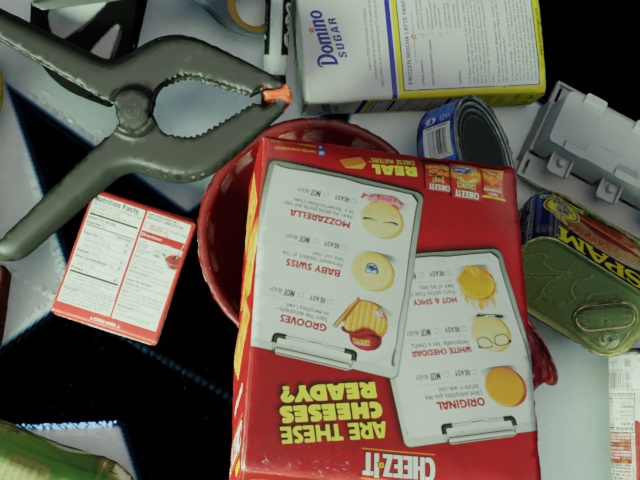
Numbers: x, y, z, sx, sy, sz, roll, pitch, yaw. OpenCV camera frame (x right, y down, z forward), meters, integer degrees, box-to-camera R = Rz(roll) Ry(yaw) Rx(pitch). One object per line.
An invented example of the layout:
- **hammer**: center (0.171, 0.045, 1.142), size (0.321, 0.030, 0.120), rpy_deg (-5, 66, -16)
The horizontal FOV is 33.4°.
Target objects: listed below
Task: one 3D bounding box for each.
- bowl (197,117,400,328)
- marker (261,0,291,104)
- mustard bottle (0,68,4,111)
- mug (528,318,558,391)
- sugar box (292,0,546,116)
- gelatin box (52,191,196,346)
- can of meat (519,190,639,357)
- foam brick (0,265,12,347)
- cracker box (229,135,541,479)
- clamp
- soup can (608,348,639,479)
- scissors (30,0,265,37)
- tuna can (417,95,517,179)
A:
- **bowl**: center (-0.005, 0.001, 0.730), size (0.162, 0.055, 0.162), rpy_deg (1, 82, -9)
- **marker**: center (-0.030, -0.149, 0.749), size (0.020, 0.020, 0.121), rpy_deg (2, 100, -9)
- **mustard bottle**: center (-0.259, -0.087, 0.700), size (0.096, 0.058, 0.191), rpy_deg (5, 82, -10)
- **mug**: center (0.103, 0.085, 0.709), size (0.081, 0.117, 0.093), rpy_deg (-34, 112, -7)
- **sugar box**: center (0.070, -0.141, 0.768), size (0.176, 0.048, 0.093), rpy_deg (-3, 82, -6)
- **gelatin box**: center (-0.131, 0.018, 0.721), size (0.073, 0.030, 0.089), rpy_deg (18, 80, -5)
- **can of meat**: center (0.177, 0.020, 0.737), size (0.102, 0.083, 0.058), rpy_deg (31, 121, -4)
- **foam brick**: center (-0.243, 0.040, 0.688), size (0.078, 0.053, 0.051), rpy_deg (6, 81, -7)
- **cracker box**: center (0.035, 0.051, 0.630), size (0.164, 0.072, 0.213), rpy_deg (6, 59, -8)
- **clamp**: center (-0.123, -0.070, 0.683), size (0.210, 0.036, 0.164), rpy_deg (-1, 91, -4)
- **soup can**: center (0.237, 0.128, 0.745), size (0.068, 0.068, 0.102), rpy_deg (2, 81, -9)
- **scissors**: center (-0.092, -0.158, 0.716), size (0.201, 0.016, 0.096), rpy_deg (-38, 120, -30)
- **tuna can**: center (0.102, -0.055, 0.742), size (0.034, 0.086, 0.086), rpy_deg (-17, 83, 33)
